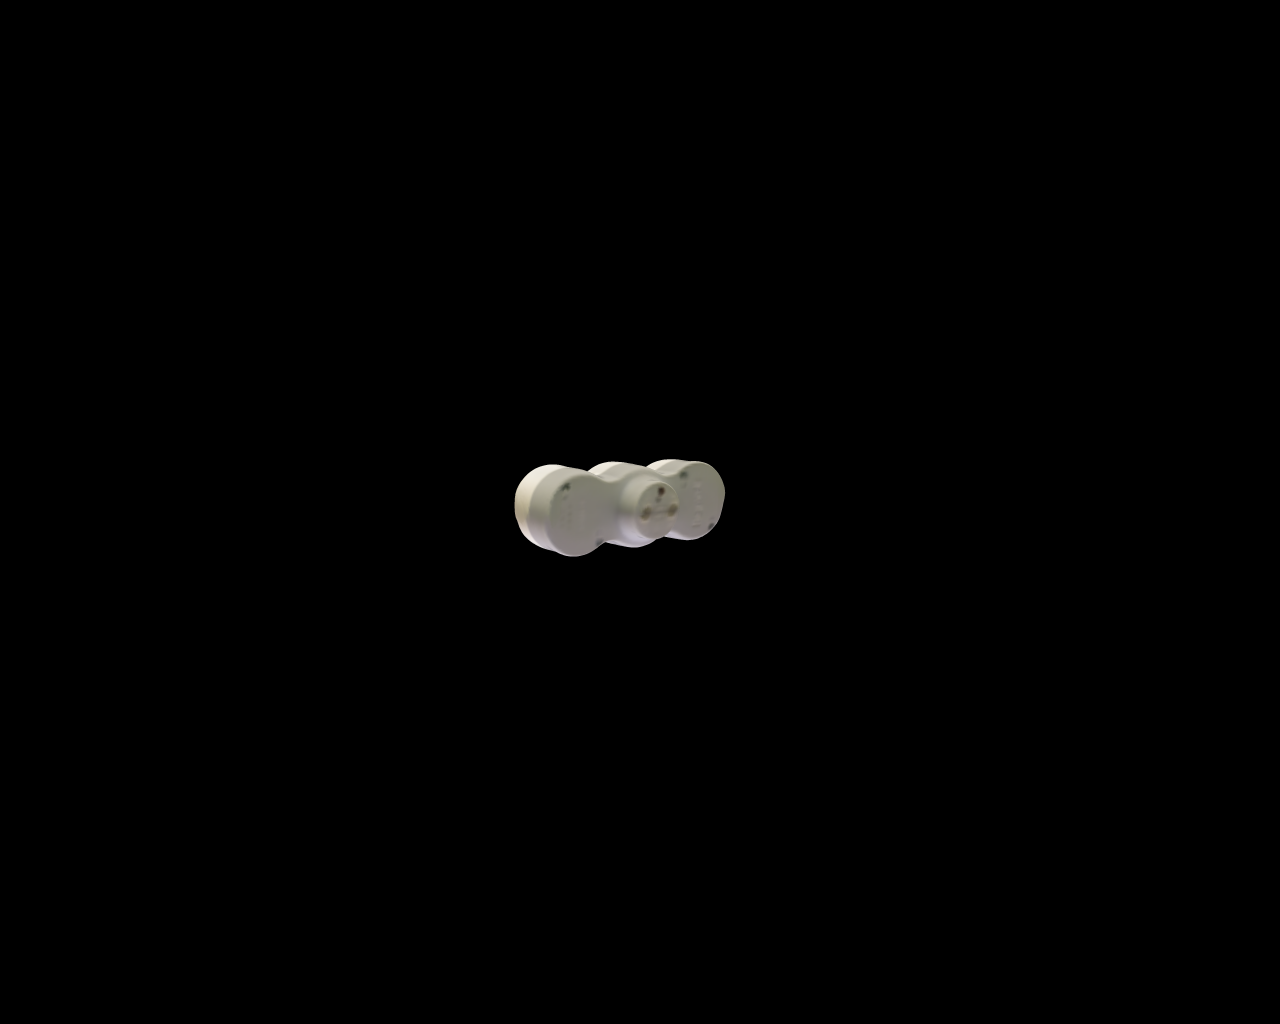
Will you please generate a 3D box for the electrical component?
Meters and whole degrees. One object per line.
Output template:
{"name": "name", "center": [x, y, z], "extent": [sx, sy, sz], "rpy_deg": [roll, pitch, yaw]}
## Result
{"name": "electrical component", "center": [0.001, -0.003, 0.650], "extent": [0.138, 0.052, 0.074], "rpy_deg": [-6, 10, -36]}
